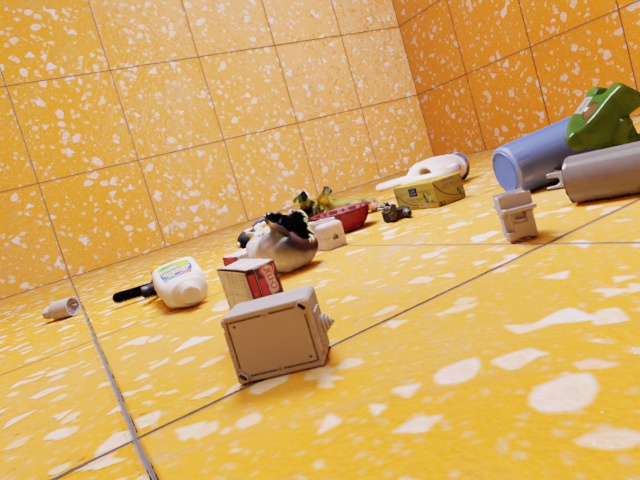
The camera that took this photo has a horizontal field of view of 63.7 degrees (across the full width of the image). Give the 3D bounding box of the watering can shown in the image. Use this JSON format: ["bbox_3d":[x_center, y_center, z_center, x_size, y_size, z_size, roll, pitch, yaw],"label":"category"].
[{"bbox_3d":[0.354,-0.218,1.735,0.226,0.103,0.346,-19,8,-28],"label":"watering can"}]

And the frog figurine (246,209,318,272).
[{"bbox_3d":[-0.082,0.026,0.980,0.156,0.123,0.139,-54,-6,31],"label":"frog figurine"}]

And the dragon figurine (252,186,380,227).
[{"bbox_3d":[0.005,-0.082,1.639,0.408,0.123,0.242,-9,-8,36],"label":"dragon figurine"}]
